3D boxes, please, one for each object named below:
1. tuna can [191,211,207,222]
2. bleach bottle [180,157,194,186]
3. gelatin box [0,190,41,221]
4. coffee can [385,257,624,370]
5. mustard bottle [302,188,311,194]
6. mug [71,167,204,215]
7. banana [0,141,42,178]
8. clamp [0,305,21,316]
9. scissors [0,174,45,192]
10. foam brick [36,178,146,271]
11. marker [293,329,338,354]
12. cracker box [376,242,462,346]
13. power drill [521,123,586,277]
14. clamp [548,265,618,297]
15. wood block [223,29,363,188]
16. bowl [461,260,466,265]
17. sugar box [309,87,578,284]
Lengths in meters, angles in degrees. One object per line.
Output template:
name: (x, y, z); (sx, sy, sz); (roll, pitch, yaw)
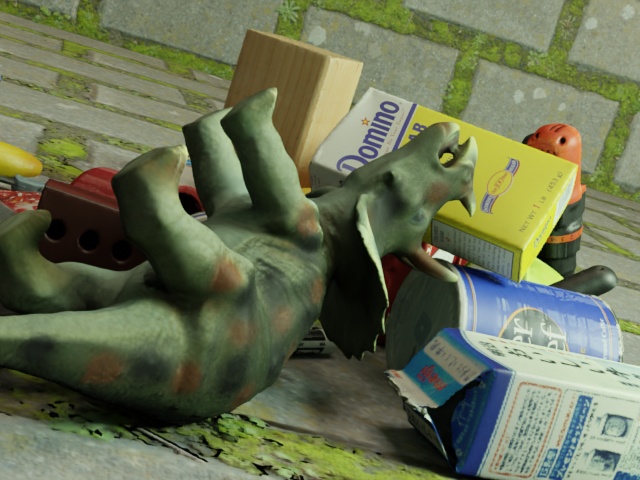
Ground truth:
tuna can: (-0.077, 0.025, 0.747); (0.085, 0.086, 0.034); (9, 17, -37)
bleach bottle: (-0.122, -0.057, 1.127); (0.102, 0.068, 0.250); (18, 14, 2)
gelatin box: (-0.216, -0.014, 0.861); (0.073, 0.030, 0.089); (28, 16, 40)
coffee can: (0.133, 0.077, 0.782); (0.140, 0.103, 0.103); (13, 13, -22)
mustard bottle: (-0.006, 0.001, 0.948); (0.058, 0.096, 0.191); (-8, 2, 23)
mug: (-0.149, -0.002, 0.784); (0.082, 0.093, 0.117); (18, 30, 25)
banana: (-0.363, -0.097, 1.006); (0.198, 0.037, 0.069); (18, 13, 0)
clamp: (-0.219, 0.028, 0.642); (0.164, 0.036, 0.210); (19, 9, 6)
scissors: (-0.263, -0.051, 0.998); (0.202, 0.016, 0.096); (19, 10, 5)
foam brick: (-0.151, -0.003, 0.701); (0.078, 0.053, 0.051); (18, 6, -12)
marker: (-0.034, 0.072, 0.761); (0.120, 0.020, 0.020); (5, 17, -46)
cracker box: (0.085, -0.008, 0.954); (0.072, 0.164, 0.213); (18, 11, 15)
power drill: (0.179, -0.041, 1.084); (0.188, 0.184, 0.057); (17, 33, 36)
clamp: (0.156, 0.080, 0.876); (0.171, 0.120, 0.039); (-6, 30, -13)
wood block: (-0.042, -0.084, 1.009); (0.090, 0.206, 0.090); (22, 12, 19)
bowl: (0.099, 0.004, 1.190); (0.162, 0.055, 0.162); (17, 12, -4)
sugar box: (0.088, -0.045, 0.785); (0.176, 0.048, 0.093); (25, 58, 21)
